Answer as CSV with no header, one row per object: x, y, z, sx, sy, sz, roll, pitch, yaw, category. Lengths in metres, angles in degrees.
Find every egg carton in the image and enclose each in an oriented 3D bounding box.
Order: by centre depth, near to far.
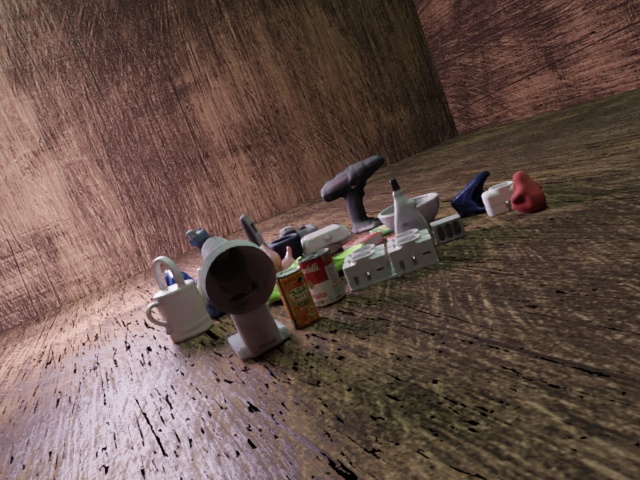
0.015,0.006,1.640,0.150,0.069,0.107,-23,9,-11,egg carton

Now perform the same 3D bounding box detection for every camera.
-0.077,-0.001,1.791,0.143,0.101,0.136,-23,9,-10,camera

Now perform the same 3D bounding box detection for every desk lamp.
-0.140,0.096,0.998,0.118,0.213,0.203,-24,10,-18,desk lamp

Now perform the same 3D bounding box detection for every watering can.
-0.325,0.125,1.317,0.100,0.194,0.173,-17,10,26,watering can

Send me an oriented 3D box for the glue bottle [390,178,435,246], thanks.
0.189,-0.054,1.255,0.078,0.173,0.037,-21,9,5,glue bottle

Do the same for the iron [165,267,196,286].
-0.385,0.137,1.559,0.119,0.141,0.257,-26,10,-25,iron

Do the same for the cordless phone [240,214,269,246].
-0.187,-0.003,1.791,0.094,0.185,0.147,-20,9,7,cordless phone

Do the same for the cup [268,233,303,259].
-0.094,0.041,1.602,0.117,0.095,0.092,-12,13,44,cup

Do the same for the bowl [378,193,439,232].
0.241,-0.061,1.496,0.167,0.075,0.167,-21,9,4,bowl

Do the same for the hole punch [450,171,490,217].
0.381,-0.115,1.439,0.100,0.091,0.109,-14,11,38,hole punch

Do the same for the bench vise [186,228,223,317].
-0.264,0.064,1.458,0.121,0.220,0.207,-20,9,11,bench vise

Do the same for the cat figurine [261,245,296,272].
-0.108,0.060,1.448,0.067,0.118,0.128,-11,13,47,cat figurine

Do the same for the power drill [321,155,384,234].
0.124,-0.135,1.774,0.229,0.208,0.076,-17,10,24,power drill

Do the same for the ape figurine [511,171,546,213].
0.444,-0.106,1.236,0.078,0.092,0.076,-22,9,-4,ape figurine
